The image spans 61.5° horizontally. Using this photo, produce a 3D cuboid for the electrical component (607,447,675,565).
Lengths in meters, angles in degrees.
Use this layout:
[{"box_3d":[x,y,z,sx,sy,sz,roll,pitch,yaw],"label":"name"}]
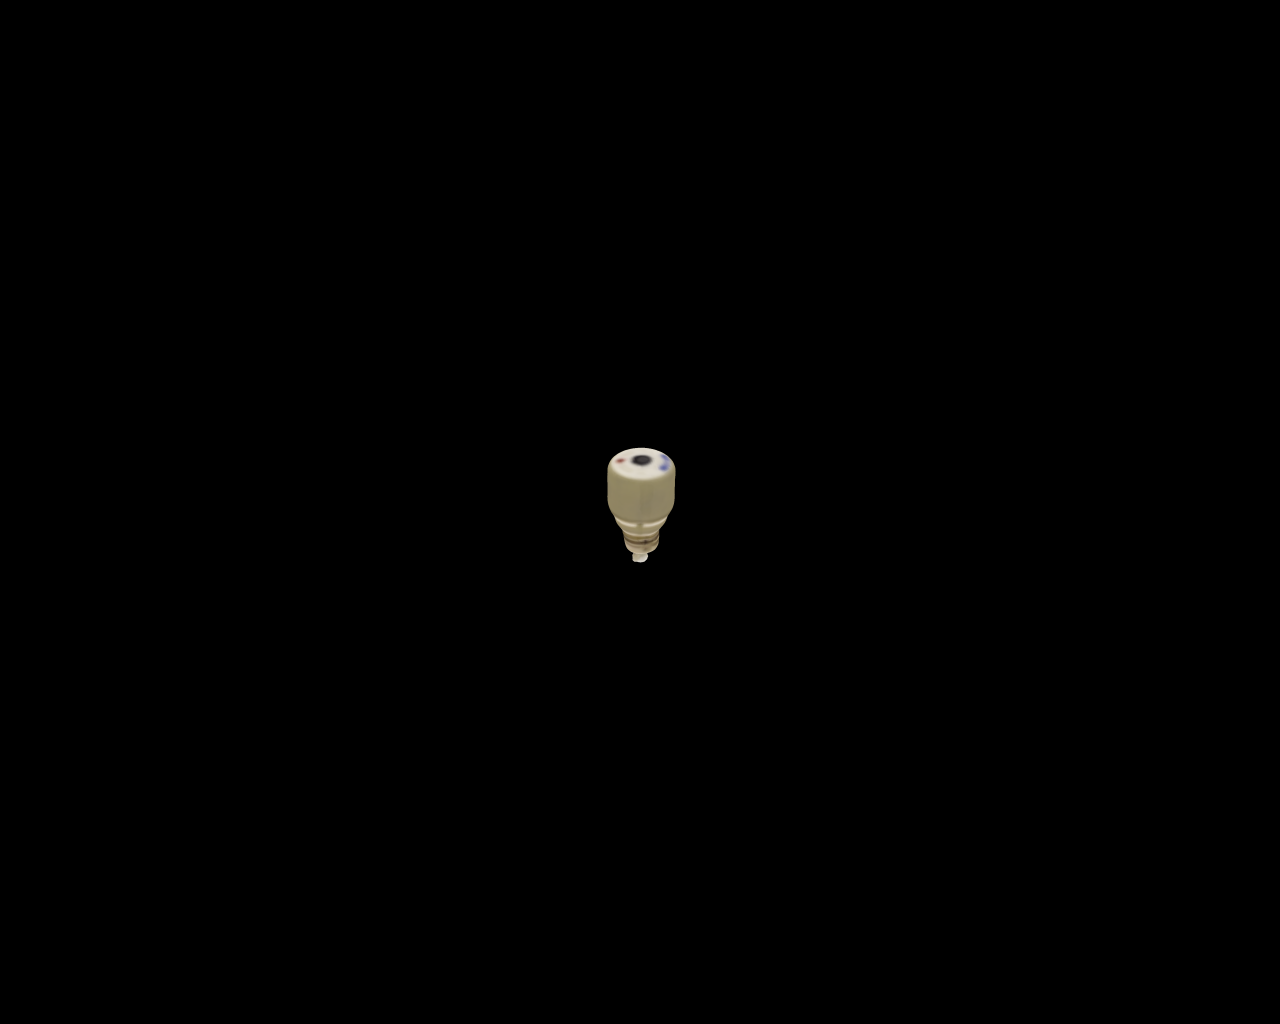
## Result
[{"box_3d":[0.001,-0.003,0.650,0.040,0.078,0.040,0,34,0],"label":"electrical component"}]
